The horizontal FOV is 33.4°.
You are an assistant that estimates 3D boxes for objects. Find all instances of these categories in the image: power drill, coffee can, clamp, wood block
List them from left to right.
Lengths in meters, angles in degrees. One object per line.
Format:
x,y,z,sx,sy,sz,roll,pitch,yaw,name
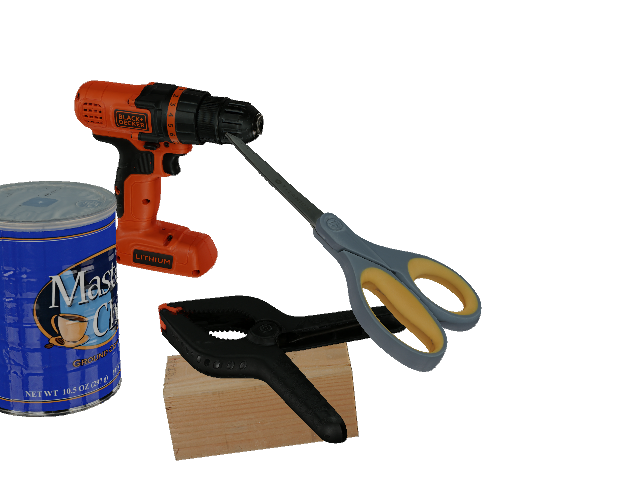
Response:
-0.194,0.038,0.751,0.103,0.140,0.103,2,18,-1,coffee can
-0.141,-0.059,1.022,0.185,0.188,0.057,10,30,17,power drill
-0.067,0.176,1.206,0.206,0.091,0.090,-7,23,-1,wood block
-0.036,0.083,0.898,0.210,0.036,0.164,16,36,24,clamp

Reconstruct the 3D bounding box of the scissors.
0.025,-0.003,0.658,0.096,0.202,0.016,-8,-40,-37,scissors
